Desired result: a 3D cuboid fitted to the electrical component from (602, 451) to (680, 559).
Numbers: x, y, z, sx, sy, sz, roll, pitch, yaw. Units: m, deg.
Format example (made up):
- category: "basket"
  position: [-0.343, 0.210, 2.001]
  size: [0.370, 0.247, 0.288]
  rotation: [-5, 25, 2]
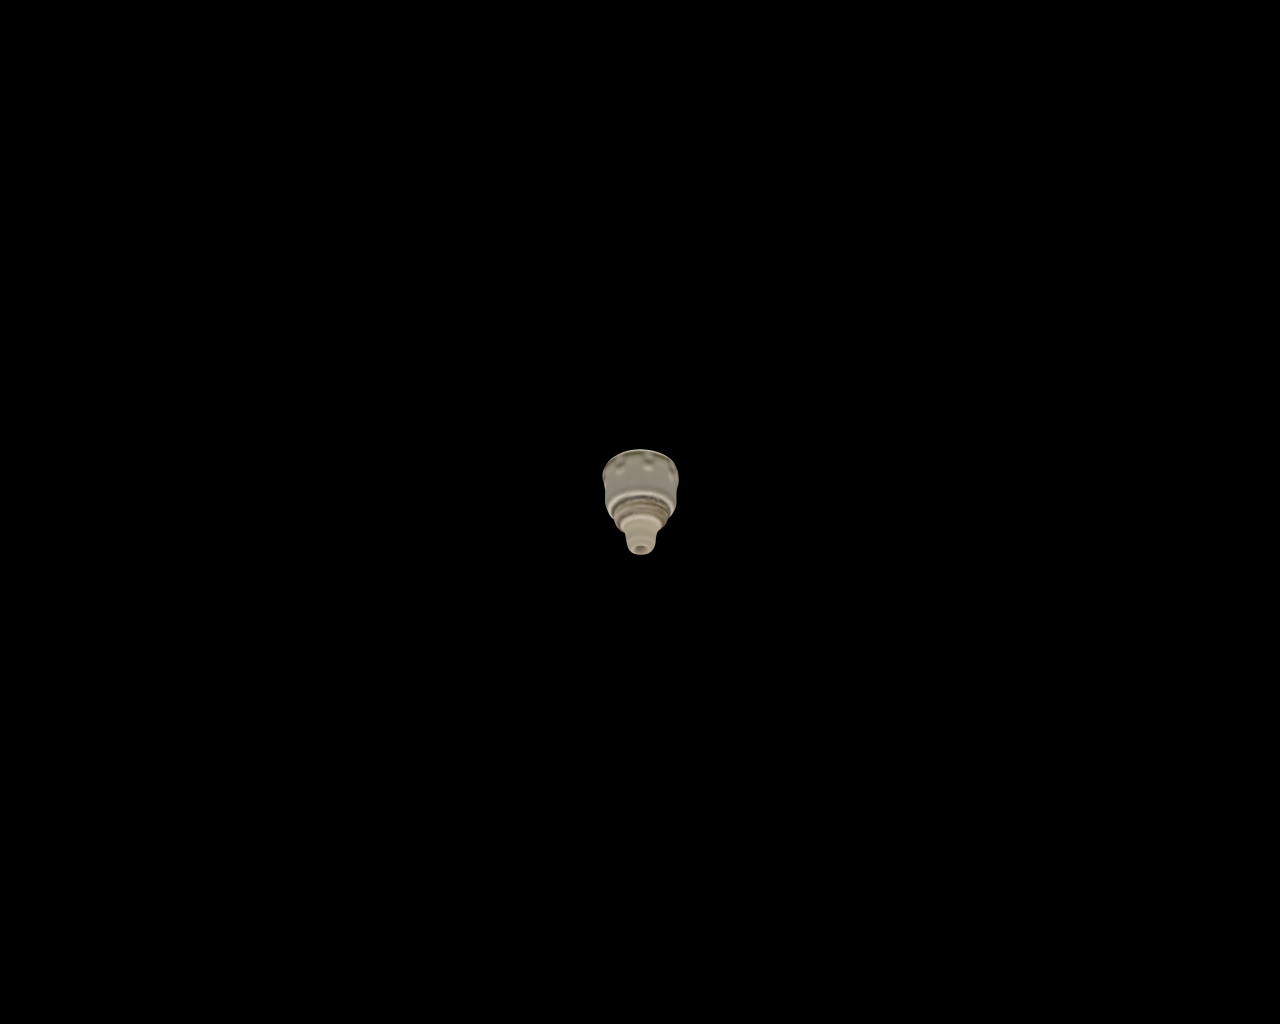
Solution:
- category: "electrical component"
  position: [0.001, -0.003, 0.650]
  size: [0.048, 0.062, 0.048]
  rotation: [0, -33, 0]
